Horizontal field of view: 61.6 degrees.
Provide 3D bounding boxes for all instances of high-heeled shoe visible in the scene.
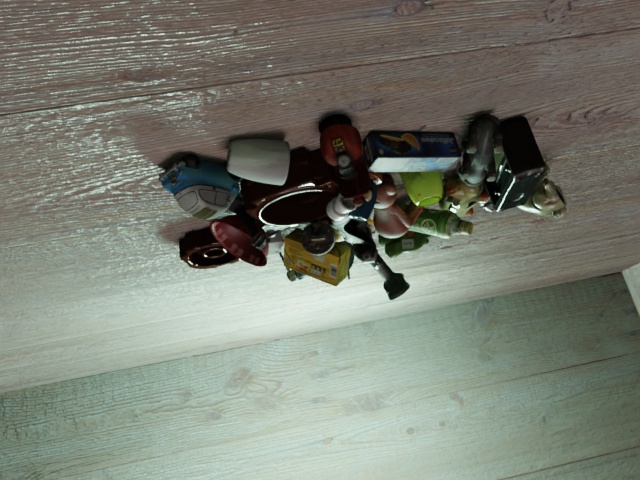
[{"bbox_3d":[0.094,-0.043,1.287,0.145,0.086,0.249,26,166,-10],"label":"high-heeled shoe"}]

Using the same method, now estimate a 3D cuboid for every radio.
[{"bbox_3d":[0.417,-0.158,1.185,0.073,0.131,0.229,-16,162,5],"label":"radio"}]

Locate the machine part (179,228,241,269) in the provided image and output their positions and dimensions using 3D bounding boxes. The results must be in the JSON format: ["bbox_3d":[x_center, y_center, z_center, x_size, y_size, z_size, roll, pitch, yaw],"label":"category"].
[{"bbox_3d":[-0.274,0.019,1.385,0.179,0.056,0.179,-10,159,-4],"label":"machine part"}]

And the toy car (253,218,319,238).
[{"bbox_3d":[-0.081,-0.059,1.284,0.202,0.056,0.073,-19,154,15],"label":"toy car"}]

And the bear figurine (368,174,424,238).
[{"bbox_3d":[0.158,-0.099,1.266,0.120,0.132,0.195,9,143,31],"label":"bear figurine"}]

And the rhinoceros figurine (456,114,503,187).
[{"bbox_3d":[0.326,-0.177,1.118,0.073,0.112,0.190,-2,150,4],"label":"rhinoceros figurine"}]

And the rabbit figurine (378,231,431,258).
[{"bbox_3d":[0.236,-0.021,1.560,0.159,0.121,0.170,-14,-179,-18],"label":"rabbit figurine"}]

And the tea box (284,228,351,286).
[{"bbox_3d":[-0.010,0.044,1.423,0.068,0.170,0.098,-37,142,-49],"label":"tea box"}]

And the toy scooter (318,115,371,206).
[{"bbox_3d":[0.051,-0.140,1.001,0.075,0.135,0.183,-14,160,10],"label":"toy scooter"}]

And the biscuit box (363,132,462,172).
[{"bbox_3d":[0.185,-0.178,1.087,0.203,0.063,0.059,-4,159,-24],"label":"biscuit box"}]

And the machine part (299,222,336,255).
[{"bbox_3d":[-0.003,-0.004,1.272,0.079,0.079,0.243,-14,-179,4],"label":"machine part"}]

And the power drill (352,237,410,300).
[{"bbox_3d":[0.163,0.073,1.520,0.086,0.207,0.232,-43,-162,9],"label":"power drill"}]

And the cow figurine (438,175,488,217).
[{"bbox_3d":[0.352,-0.115,1.360,0.127,0.085,0.195,-13,165,-9],"label":"cow figurine"}]

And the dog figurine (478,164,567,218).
[{"bbox_3d":[0.507,-0.100,1.369,0.190,0.172,0.121,-32,143,30],"label":"dog figurine"}]

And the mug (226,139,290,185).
[{"bbox_3d":[-0.118,-0.143,0.986,0.107,0.081,0.109,7,162,-18],"label":"mug"}]

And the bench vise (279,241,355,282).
[{"bbox_3d":[0.015,0.055,1.547,0.224,0.128,0.241,-14,-179,-20],"label":"bench vise"}]

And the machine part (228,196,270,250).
[{"bbox_3d":[-0.156,-0.044,1.152,0.039,0.139,0.084,-35,157,4],"label":"machine part"}]

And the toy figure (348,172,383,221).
[{"bbox_3d":[0.101,-0.116,1.117,0.057,0.154,0.064,25,171,-38],"label":"toy figure"}]

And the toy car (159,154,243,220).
[{"bbox_3d":[-0.219,-0.092,1.021,0.109,0.103,0.161,-26,159,32],"label":"toy car"}]

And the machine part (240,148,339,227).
[{"bbox_3d":[-0.048,-0.102,1.128,0.201,0.087,0.201,-18,162,16],"label":"machine part"}]
